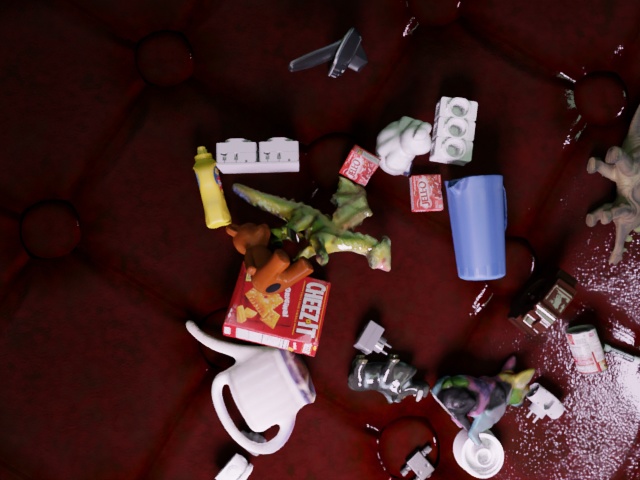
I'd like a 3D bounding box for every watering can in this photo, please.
[{"bbox_3d":[-0.150,0.300,1.171,0.225,0.103,0.350,-27,82,-6],"label":"watering can"}]

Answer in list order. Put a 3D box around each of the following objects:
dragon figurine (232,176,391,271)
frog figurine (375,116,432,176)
[{"bbox_3d":[0.004,-0.062,1.224,0.246,0.119,0.414,-36,70,-25],"label":"dragon figurine"},{"bbox_3d":[0.194,-0.225,1.208,0.123,0.159,0.138,26,85,1],"label":"frog figurine"}]
